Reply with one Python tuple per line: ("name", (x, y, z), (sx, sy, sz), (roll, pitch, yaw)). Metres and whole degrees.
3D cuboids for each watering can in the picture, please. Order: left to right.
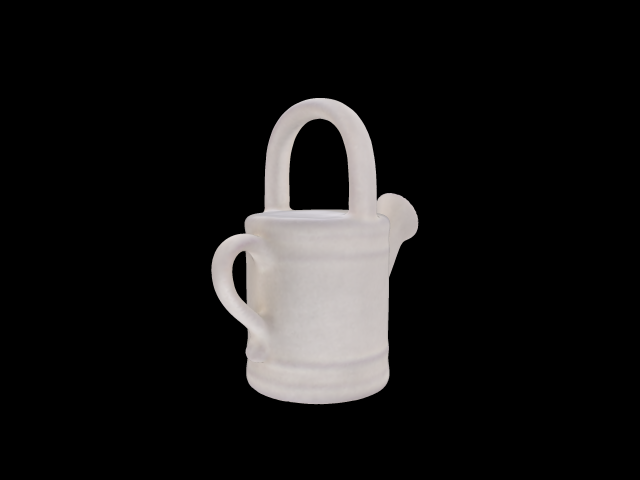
("watering can", (0.002, 0.001, 0.402), (0.100, 0.194, 0.173), (3, 7, 24))
